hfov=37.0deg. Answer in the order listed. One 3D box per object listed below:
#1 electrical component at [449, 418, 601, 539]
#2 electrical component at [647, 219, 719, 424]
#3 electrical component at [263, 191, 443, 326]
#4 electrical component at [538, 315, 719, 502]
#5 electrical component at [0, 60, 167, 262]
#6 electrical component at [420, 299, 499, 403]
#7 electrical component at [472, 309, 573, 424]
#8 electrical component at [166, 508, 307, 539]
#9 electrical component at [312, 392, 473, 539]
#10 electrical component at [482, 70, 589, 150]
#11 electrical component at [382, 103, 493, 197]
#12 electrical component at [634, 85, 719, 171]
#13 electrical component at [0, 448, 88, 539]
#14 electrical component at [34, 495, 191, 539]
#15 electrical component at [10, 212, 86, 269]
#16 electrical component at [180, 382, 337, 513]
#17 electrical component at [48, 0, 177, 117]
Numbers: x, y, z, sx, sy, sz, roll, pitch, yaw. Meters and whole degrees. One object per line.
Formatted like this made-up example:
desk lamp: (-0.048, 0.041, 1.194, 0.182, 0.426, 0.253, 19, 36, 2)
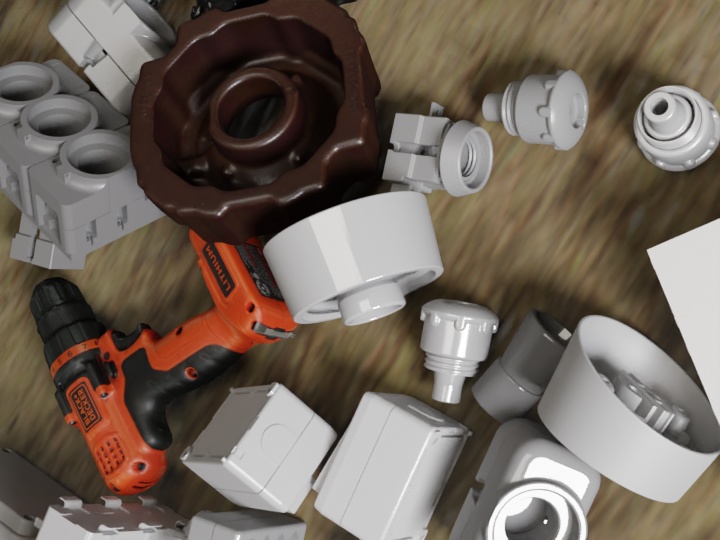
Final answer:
electrical component: (0.094, 0.140, 0.613, 0.054, 0.059, 0.095, 23, 94, -7)
electrical component: (0.227, 0.044, 0.568, 0.089, 0.062, 0.150, -25, 71, 22)
electrical component: (0.000, 0.000, 0.671, 0.108, 0.108, 0.060, -24, 78, 23)
electrical component: (0.148, 0.077, 0.586, 0.099, 0.099, 0.064, 37, 106, 27)
electrical component: (-0.220, -0.089, 0.796, 0.150, 0.089, 0.061, 40, 142, 27)
electrical component: (0.058, 0.051, 0.666, 0.048, 0.048, 0.062, 11, 94, 28)
electrical component: (0.099, 0.061, 0.645, 0.044, 0.044, 0.065, 48, 109, 25)
electrical component: (-0.091, 0.179, 0.701, 0.076, 0.083, 0.047, 12, 88, 28)
electrical component: (0.015, 0.127, 0.666, 0.061, 0.062, 0.096, 26, 95, 28)
electrical component: (0.106, -0.099, 0.664, 0.062, 0.048, 0.048, 9, 86, 36)
electrical component: (0.051, -0.073, 0.688, 0.055, 0.048, 0.066, 10, 87, 36)
electrical component: (0.177, -0.085, 0.613, 0.048, 0.062, 0.048, -5, 80, 27)
electrical component: (-0.262, 0.182, 0.793, 0.113, 0.078, 0.057, 26, 97, 28)
electrical component: (-0.164, 0.189, 0.716, 0.079, 0.121, 0.063, 22, 90, 29)
electrical component: (-0.238, -0.032, 0.832, 0.066, 0.048, 0.055, 14, 96, 28)
electrical component: (-0.066, 0.116, 0.692, 0.061, 0.061, 0.096, -54, 18, -24)
electrical component: (-0.177, -0.169, 0.805, 0.059, 0.054, 0.095, -42, 85, 16)
